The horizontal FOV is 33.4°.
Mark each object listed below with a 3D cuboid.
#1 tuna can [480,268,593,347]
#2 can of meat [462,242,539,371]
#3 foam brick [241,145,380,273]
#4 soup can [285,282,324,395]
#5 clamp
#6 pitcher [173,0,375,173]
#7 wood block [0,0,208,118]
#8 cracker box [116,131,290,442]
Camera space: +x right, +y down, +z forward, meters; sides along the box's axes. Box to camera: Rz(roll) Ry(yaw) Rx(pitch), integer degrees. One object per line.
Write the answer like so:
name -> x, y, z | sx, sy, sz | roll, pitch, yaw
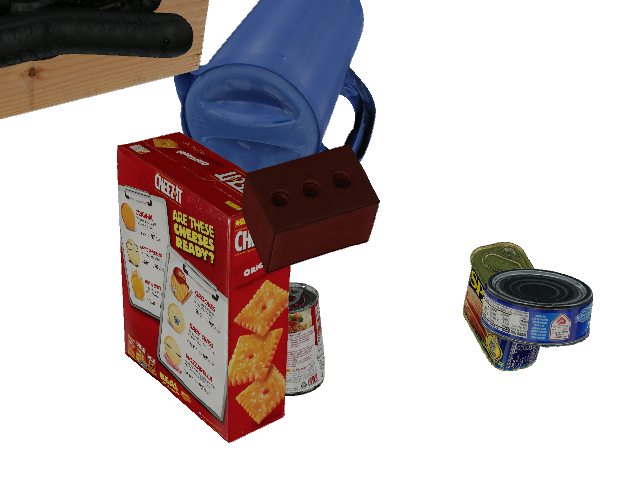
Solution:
tuna can -> 0.171, 0.051, 0.841 | 0.086, 0.034, 0.086 | 2, 19, -1
can of meat -> 0.183, 0.067, 1.059 | 0.057, 0.102, 0.084 | -12, -41, -13
foam brick -> -0.008, -0.022, 0.718 | 0.078, 0.053, 0.051 | -18, -27, -16
soup can -> -0.032, 0.104, 1.131 | 0.068, 0.102, 0.068 | -4, 24, 2
clamp -> -0.163, -0.131, 0.637 | 0.171, 0.039, 0.120 | -3, 22, -7
pitcher -> -0.025, -0.164, 1.043 | 0.145, 0.149, 0.242 | -6, 35, 24
wood block -> -0.199, -0.171, 0.839 | 0.205, 0.091, 0.090 | -21, 52, -35
cracker box -> -0.099, 0.036, 0.902 | 0.071, 0.214, 0.164 | -20, 36, -36
